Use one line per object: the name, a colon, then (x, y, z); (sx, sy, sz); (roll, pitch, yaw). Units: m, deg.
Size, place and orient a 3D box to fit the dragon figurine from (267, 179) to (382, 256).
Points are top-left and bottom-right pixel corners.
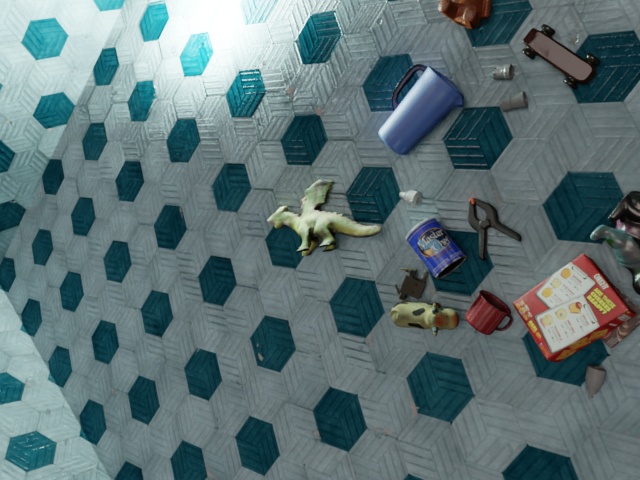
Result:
dragon figurine: (0.005, -0.082, 1.632); (0.407, 0.246, 0.121); (-15, -20, 29)
